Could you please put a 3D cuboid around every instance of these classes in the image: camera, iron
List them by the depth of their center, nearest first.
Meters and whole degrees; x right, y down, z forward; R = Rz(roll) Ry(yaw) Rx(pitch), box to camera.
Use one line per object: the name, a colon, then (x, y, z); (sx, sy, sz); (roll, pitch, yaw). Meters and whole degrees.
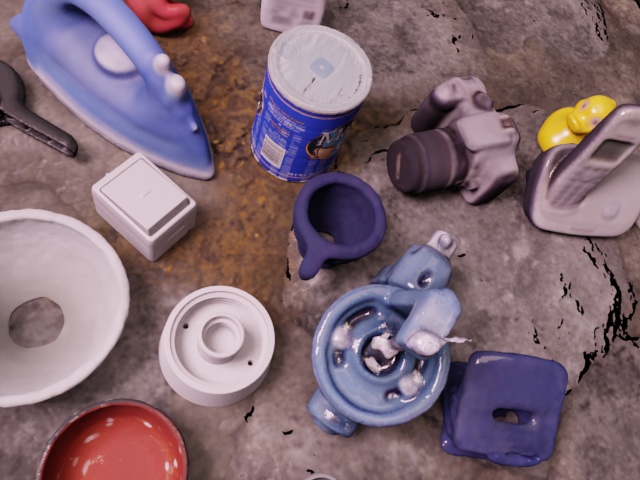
iron: (-0.193, -0.181, 0.574); (0.258, 0.141, 0.119); (43, 64, 5)
camera: (0.146, -0.115, 0.660); (0.137, 0.100, 0.143); (-13, 71, -20)

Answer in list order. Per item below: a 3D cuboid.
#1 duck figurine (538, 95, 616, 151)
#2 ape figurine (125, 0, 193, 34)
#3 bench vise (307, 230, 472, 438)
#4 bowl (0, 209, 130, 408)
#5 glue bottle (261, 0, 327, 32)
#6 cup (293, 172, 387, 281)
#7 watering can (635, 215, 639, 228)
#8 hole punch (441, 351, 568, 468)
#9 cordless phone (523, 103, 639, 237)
duck figurine: (0.345, -0.152, 0.738); (0.105, 0.086, 0.077); (-21, 74, -22)
ape figurine: (-0.183, -0.286, 0.650); (0.076, 0.092, 0.078); (-12, 71, -19)
bench vise: (0.066, 0.060, 0.496); (0.121, 0.219, 0.207); (18, 64, -7)
bowl: (-0.248, 0.062, 0.491); (0.168, 0.074, 0.167); (6, 66, -13)
glue bottle: (-0.020, -0.311, 0.659); (0.078, 0.173, 0.037); (7, 66, -12)
cup: (0.005, 0.002, 0.575); (0.091, 0.095, 0.118); (30, 63, -1)
watering can: (0.476, -0.083, 0.684); (0.101, 0.194, 0.173); (9, 65, -11)
hole punch: (0.179, 0.164, 0.554); (0.109, 0.091, 0.101); (10, 65, -11)
cordless phone: (0.332, -0.079, 0.648); (0.148, 0.185, 0.094); (3, 66, -13)
